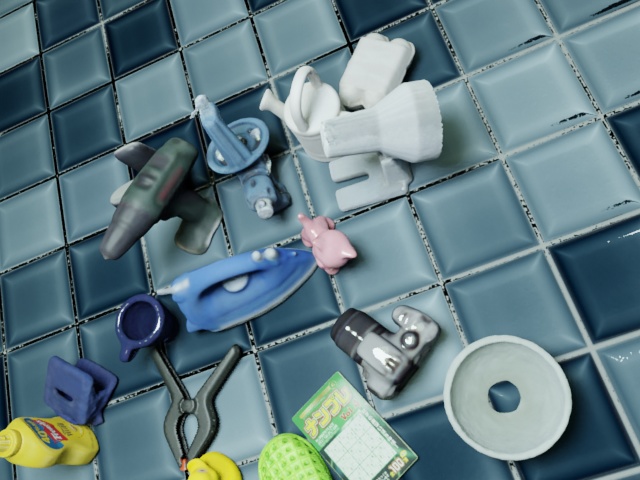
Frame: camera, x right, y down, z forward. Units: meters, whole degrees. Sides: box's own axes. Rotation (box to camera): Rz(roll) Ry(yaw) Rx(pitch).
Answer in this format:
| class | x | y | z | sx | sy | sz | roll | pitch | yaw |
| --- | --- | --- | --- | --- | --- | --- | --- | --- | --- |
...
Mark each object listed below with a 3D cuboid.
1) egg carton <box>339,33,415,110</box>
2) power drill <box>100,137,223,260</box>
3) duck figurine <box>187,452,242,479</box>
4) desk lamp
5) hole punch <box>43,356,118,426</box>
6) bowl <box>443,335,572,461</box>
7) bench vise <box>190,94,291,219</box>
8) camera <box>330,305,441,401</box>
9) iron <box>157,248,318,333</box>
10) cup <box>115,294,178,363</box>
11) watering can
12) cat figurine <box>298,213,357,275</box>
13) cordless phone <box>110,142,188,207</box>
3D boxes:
| class | x | y | z | sx | sy | sz | roll | pitch | yaw |
| --- | --- | --- | --- | --- | --- | --- | --- | --- | --- |
| egg carton | 0.100 | -0.296 | 1.021 | 0.107 | 0.069 | 0.150 | 20 | 80 | 22 |
| power drill | -0.257 | -0.048 | 0.978 | 0.075 | 0.209 | 0.230 | 19 | 80 | 22 |
| duck figurine | -0.169 | 0.381 | 0.886 | 0.077 | 0.086 | 0.104 | -37 | 67 | 3 |
| desk lamp | 0.094 | -0.143 | 0.898 | 0.203 | 0.214 | 0.118 | -18 | 69 | 11 |
| hole punch | -0.427 | 0.264 | 0.997 | 0.108 | 0.091 | 0.101 | 20 | 80 | 22 |
| bowl | 0.262 | 0.222 | 0.810 | 0.167 | 0.075 | 0.167 | -5 | 72 | 16 |
| bench vise | -0.124 | -0.145 | 0.961 | 0.121 | 0.220 | 0.207 | -44 | 66 | 1 |
| camera | 0.091 | 0.150 | 0.870 | 0.136 | 0.101 | 0.143 | 35 | 86 | 23 |
| iron | -0.133 | 0.058 | 0.944 | 0.258 | 0.142 | 0.118 | -24 | 68 | 9 |
| cup | -0.293 | 0.159 | 0.987 | 0.091 | 0.095 | 0.118 | 18 | 79 | 21 |
| watering can | -0.018 | -0.214 | 0.964 | 0.172 | 0.194 | 0.101 | -7 | 71 | 15 |
| cat figurine | 0.009 | 0.003 | 0.931 | 0.067 | 0.118 | 0.127 | -42 | 66 | 1 |
| cordless phone | -0.333 | -0.118 | 1.036 | 0.147 | 0.185 | 0.094 | -26 | 68 | 8 |
